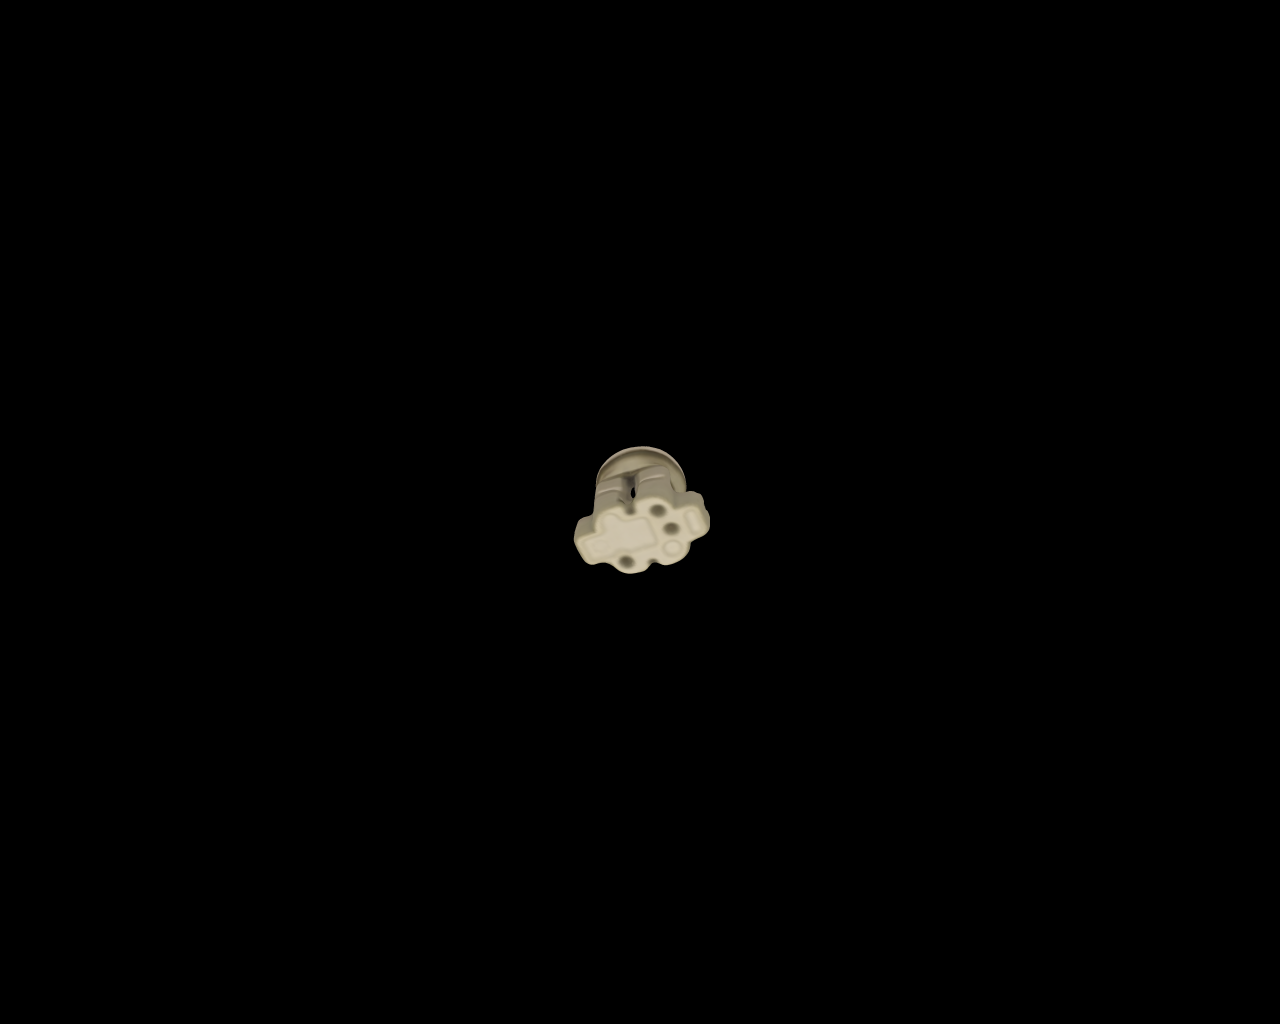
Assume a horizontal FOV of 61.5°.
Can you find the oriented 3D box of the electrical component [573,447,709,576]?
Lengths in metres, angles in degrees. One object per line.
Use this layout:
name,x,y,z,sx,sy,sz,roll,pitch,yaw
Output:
electrical component,0.001,-0.003,0.650,0.078,0.058,0.057,-15,36,11
